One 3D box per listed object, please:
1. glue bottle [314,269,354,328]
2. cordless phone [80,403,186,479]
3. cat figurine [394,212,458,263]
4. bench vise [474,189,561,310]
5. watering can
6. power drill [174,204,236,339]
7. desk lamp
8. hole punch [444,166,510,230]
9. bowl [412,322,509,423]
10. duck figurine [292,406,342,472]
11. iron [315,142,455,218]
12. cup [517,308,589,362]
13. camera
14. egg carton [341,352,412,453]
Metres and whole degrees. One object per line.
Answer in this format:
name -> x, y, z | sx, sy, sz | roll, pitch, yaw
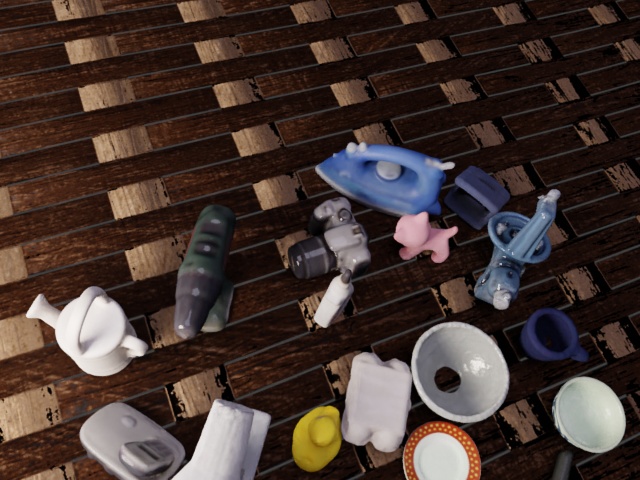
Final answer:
glue bottle -> 0.031, 0.088, 0.949 | 0.037, 0.173, 0.078 | 33, 64, 8
cordless phone -> -0.269, 0.284, 0.799 | 0.147, 0.185, 0.094 | 31, 64, 6
cat figurine -> 0.190, -0.011, 1.053 | 0.128, 0.118, 0.067 | 2, 64, -8
bench vise -> 0.362, 0.019, 1.009 | 0.121, 0.219, 0.207 | 7, 64, -6
watering can -> -0.346, 0.132, 0.854 | 0.173, 0.194, 0.101 | 0, 64, -9
power drill -> -0.179, 0.070, 0.903 | 0.075, 0.208, 0.229 | 9, 63, -4
desk lamp -> -0.141, 0.312, 0.790 | 0.118, 0.213, 0.203 | 17, 63, -1
hole punch -> 0.314, -0.096, 1.129 | 0.108, 0.091, 0.101 | 40, 65, 11
bowl -> 0.226, 0.228, 0.968 | 0.167, 0.074, 0.167 | 4, 64, -7
duck figurine -> 0.000, 0.305, 0.888 | 0.077, 0.086, 0.105 | 27, 63, 5
iron -> 0.124, -0.136, 1.089 | 0.258, 0.141, 0.119 | 14, 63, -2
cup -> 0.402, 0.183, 1.007 | 0.117, 0.095, 0.092 | 34, 64, 8
camera -> 0.009, 0.004, 1.026 | 0.137, 0.101, 0.143 | -18, 68, -17
egg carton -> 0.094, 0.263, 0.933 | 0.107, 0.069, 0.150 | 13, 63, -3
